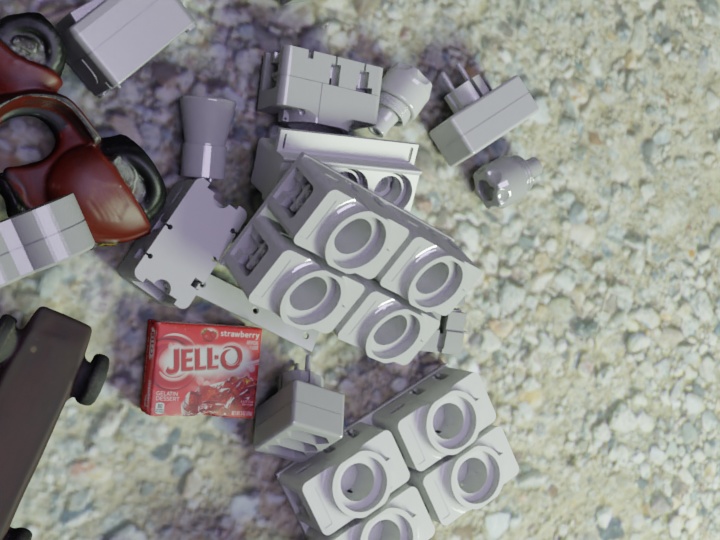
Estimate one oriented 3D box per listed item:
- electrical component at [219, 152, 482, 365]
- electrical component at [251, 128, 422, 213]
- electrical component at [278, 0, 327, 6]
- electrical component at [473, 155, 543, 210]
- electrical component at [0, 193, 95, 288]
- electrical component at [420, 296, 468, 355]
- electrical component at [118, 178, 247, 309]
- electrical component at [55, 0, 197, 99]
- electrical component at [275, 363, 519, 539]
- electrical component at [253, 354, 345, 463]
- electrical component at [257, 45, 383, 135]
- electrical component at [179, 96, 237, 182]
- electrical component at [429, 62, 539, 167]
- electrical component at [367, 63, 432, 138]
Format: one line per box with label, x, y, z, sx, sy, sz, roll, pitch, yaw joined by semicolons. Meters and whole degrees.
electrical component;0.000;0.000;0.838;0.186;0.060;0.105;26;108;-44
electrical component;-0.021;-0.074;0.869;0.121;0.063;0.078;3;112;-28
electrical component;-0.027;-0.257;0.841;0.057;0.113;0.078;-16;99;-23
electrical component;0.136;-0.083;0.970;0.062;0.043;0.043;-27;103;-25
electrical component;-0.253;-0.023;0.703;0.138;0.052;0.073;-24;101;-12
electrical component;0.065;0.041;0.936;0.066;0.048;0.055;8;95;-28
electrical component;-0.137;-0.020;0.821;0.050;0.056;0.089;38;75;-23
electrical component;-0.172;-0.182;0.796;0.096;0.062;0.061;-45;110;-20
electrical component;0.037;0.173;0.915;0.186;0.060;0.105;-30;105;-24
electrical component;-0.049;0.106;0.871;0.047;0.066;0.076;21;53;-26
electrical component;-0.033;-0.142;0.876;0.089;0.050;0.055;8;87;-28
electrical component;-0.121;-0.101;0.837;0.044;0.044;0.065;3;95;-28
electrical component;0.099;-0.147;0.948;0.083;0.047;0.075;-34;93;-23
electrical component;0.030;-0.141;0.913;0.043;0.043;0.062;41;74;-23
